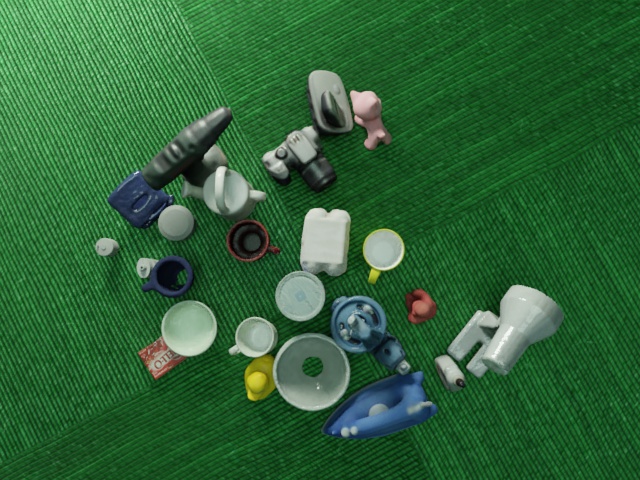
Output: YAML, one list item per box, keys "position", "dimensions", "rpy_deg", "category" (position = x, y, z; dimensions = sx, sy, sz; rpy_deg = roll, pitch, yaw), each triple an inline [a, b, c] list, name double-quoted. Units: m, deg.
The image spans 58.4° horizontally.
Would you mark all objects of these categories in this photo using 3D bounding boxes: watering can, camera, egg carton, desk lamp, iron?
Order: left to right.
- position: [-0.208, -0.099, 1.232]
  dimensions: [0.173, 0.194, 0.101]
  rpy_deg: [-18, 85, 0]
  category: "watering can"
- position: [-0.037, -0.167, 1.280]
  dimensions: [0.143, 0.101, 0.137]
  rpy_deg: [-37, 85, -1]
  category: "camera"
- position: [0.012, 0.005, 1.281]
  dimensions: [0.107, 0.069, 0.150]
  rpy_deg: [4, 86, 2]
  category: "egg carton"
- position: [0.121, 0.375, 1.214]
  dimensions: [0.258, 0.141, 0.119]
  rpy_deg: [-23, 85, 0]
  category: "iron"
- position: [0.382, 0.198, 1.186]
  dimensions: [0.118, 0.213, 0.203]
  rpy_deg: [39, 87, 4]
  category: "desk lamp"

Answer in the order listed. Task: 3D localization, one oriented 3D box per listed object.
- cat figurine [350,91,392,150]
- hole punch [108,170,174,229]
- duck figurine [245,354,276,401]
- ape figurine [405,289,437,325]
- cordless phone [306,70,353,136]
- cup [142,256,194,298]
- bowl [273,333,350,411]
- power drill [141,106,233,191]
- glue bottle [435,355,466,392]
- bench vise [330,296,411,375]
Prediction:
- position: [0.115, -0.275, 1.276]
  dimensions: [0.067, 0.118, 0.128]
  rpy_deg: [-25, 85, 0]
  category: "cat figurine"
- position: [-0.401, -0.090, 1.287]
  dimensions: [0.101, 0.091, 0.109]
  rpy_deg: [45, 88, 4]
  category: "hole punch"
- position: [-0.131, 0.304, 1.253]
  dimensions: [0.077, 0.086, 0.105]
  rpy_deg: [19, 86, 3]
  category: "duck figurine"
- position: [0.221, 0.149, 1.254]
  dimensions: [0.076, 0.092, 0.078]
  rpy_deg: [27, 87, 4]
  category: "ape figurine"
- position: [0.019, -0.312, 1.248]
  dimensions: [0.094, 0.185, 0.147]
  rpy_deg: [-17, 85, 0]
  category: "cordless phone"
- position: [-0.328, 0.088, 1.270]
  dimensions: [0.118, 0.095, 0.092]
  rpy_deg: [-24, 85, 0]
  category: "cup"
- position: [-0.016, 0.285, 1.258]
  dimensions: [0.167, 0.075, 0.167]
  rpy_deg: [0, 86, 1]
  category: "bowl"
- position: [-0.267, -0.186, 1.233]
  dimensions: [0.229, 0.208, 0.075]
  rpy_deg: [-39, 85, -2]
  category: "power drill"
- position: [0.280, 0.288, 1.201]
  dimensions: [0.037, 0.173, 0.078]
  rpy_deg: [-25, 85, 0]
  category: "glue bottle"
- position: [0.113, 0.192, 1.189]
  dimensions: [0.207, 0.220, 0.121]
  rpy_deg: [26, 87, 3]
  category: "bench vise"
